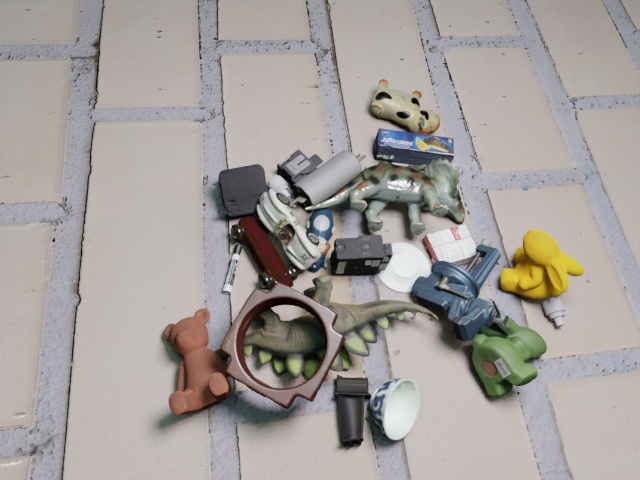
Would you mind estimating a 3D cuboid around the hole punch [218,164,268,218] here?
[{"bbox_3d":[-0.182,-0.114,1.282,0.142,0.092,0.115,-11,95,-15],"label":"hole punch"}]

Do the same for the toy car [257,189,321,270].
[{"bbox_3d":[-0.073,-0.025,1.207,0.202,0.073,0.056,52,34,13],"label":"toy car"}]

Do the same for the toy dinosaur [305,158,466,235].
[{"bbox_3d":[0.175,-0.121,1.277,0.405,0.131,0.192,9,49,-5],"label":"toy dinosaur"}]

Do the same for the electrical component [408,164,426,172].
[{"bbox_3d":[0.239,-0.164,1.379,0.094,0.021,0.063,-14,65,-13],"label":"electrical component"}]

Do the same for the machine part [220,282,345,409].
[{"bbox_3d":[-0.070,0.200,1.029,0.201,0.087,0.201,27,77,9],"label":"machine part"}]

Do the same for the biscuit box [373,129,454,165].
[{"bbox_3d":[0.242,-0.237,1.395,0.203,0.062,0.059,7,61,-3],"label":"biscuit box"}]

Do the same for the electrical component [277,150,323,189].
[{"bbox_3d":[-0.042,-0.184,1.345,0.119,0.047,0.075,-34,72,-19],"label":"electrical component"}]

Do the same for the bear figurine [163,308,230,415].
[{"bbox_3d":[-0.248,0.232,1.061,0.120,0.132,0.196,-22,73,-2],"label":"bear figurine"}]

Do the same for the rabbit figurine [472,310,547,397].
[{"bbox_3d":[0.407,0.236,1.158,0.170,0.121,0.159,-17,57,-34],"label":"rabbit figurine"}]

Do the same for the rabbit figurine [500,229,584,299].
[{"bbox_3d":[0.487,0.055,1.191,0.122,0.173,0.163,-34,46,-22],"label":"rabbit figurine"}]

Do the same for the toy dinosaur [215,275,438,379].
[{"bbox_3d":[0.009,0.183,1.132,0.472,0.105,0.198,-19,73,-5],"label":"toy dinosaur"}]

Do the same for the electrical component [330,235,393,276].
[{"bbox_3d":[0.094,0.036,1.207,0.134,0.114,0.058,-1,68,-7],"label":"electrical component"}]

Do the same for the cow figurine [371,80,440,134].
[{"bbox_3d":[0.229,-0.340,1.437,0.195,0.085,0.127,22,56,2],"label":"cow figurine"}]

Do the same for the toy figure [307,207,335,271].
[{"bbox_3d":[-0.004,-0.003,1.251,0.064,0.057,0.154,-4,61,23],"label":"toy figure"}]

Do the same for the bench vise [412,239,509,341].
[{"bbox_3d":[0.330,0.093,1.173,0.224,0.128,0.240,12,54,49],"label":"bench vise"}]

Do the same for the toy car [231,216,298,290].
[{"bbox_3d":[-0.127,0.032,1.220,0.089,0.053,0.202,-17,65,-37],"label":"toy car"}]

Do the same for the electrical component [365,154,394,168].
[{"bbox_3d":[0.158,-0.169,1.360,0.078,0.045,0.102,39,65,15],"label":"electrical component"}]

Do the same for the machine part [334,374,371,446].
[{"bbox_3d":[0.066,0.344,1.087,0.084,0.039,0.139,9,60,-9],"label":"machine part"}]

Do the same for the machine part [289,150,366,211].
[{"bbox_3d":[0.018,-0.147,1.316,0.243,0.079,0.079,-38,72,-21],"label":"machine part"}]
